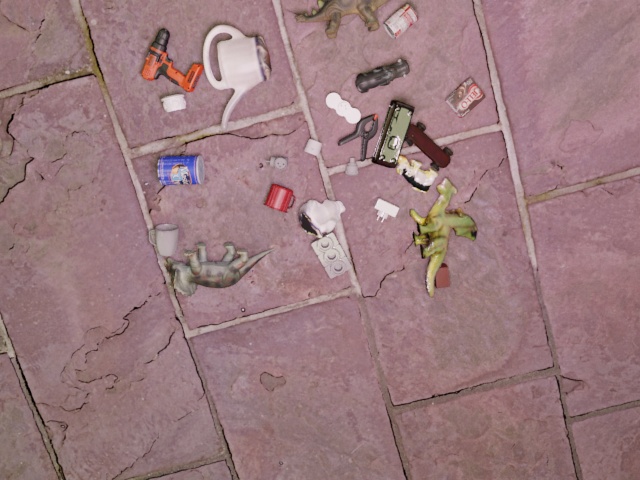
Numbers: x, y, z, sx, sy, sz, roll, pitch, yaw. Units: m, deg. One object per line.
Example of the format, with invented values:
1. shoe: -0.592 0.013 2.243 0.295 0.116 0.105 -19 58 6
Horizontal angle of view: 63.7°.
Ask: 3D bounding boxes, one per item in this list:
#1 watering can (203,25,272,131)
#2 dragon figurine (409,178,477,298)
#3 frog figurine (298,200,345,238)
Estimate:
1. watering can: -0.273 -0.559 1.754 0.224 0.105 0.345 -10 98 1
2. dragon figurine: 0.457 -0.017 1.853 0.243 0.122 0.409 -12 95 -8
3. frog figurine: 0.006 -0.093 1.853 0.137 0.121 0.162 46 61 1
